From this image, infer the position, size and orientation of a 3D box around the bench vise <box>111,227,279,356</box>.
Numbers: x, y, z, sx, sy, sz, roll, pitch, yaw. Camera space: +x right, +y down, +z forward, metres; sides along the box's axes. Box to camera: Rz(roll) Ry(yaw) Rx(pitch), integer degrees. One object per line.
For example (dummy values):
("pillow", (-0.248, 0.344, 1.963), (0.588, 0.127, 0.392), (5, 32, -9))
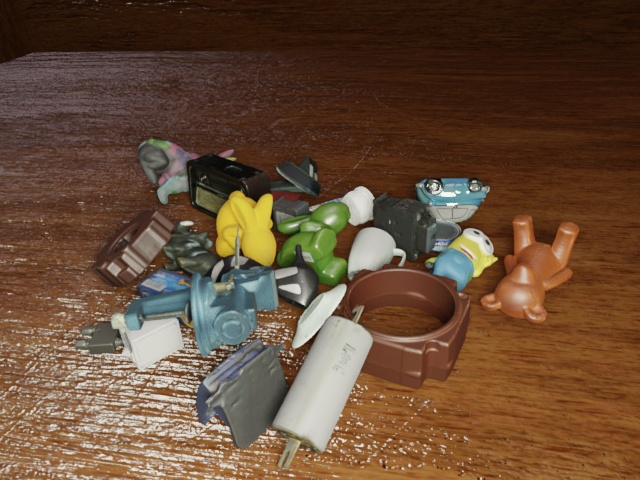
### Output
("bench vise", (-0.183, 0.094, 0.807), (0.241, 0.128, 0.224), (-8, 27, -5))

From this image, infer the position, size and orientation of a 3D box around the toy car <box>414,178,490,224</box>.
("toy car", (0.289, -0.085, 1.187), (0.162, 0.102, 0.109), (2, 3, 12))

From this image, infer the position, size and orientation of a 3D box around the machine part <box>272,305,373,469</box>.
("machine part", (0.006, 0.192, 0.726), (0.079, 0.079, 0.243), (15, 60, 28))

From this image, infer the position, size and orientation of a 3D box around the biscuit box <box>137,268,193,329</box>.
("biscuit box", (-0.227, 0.112, 0.948), (0.203, 0.062, 0.059), (15, 37, 28))

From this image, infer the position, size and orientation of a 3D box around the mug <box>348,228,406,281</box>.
("mug", (0.104, 0.043, 1.027), (0.110, 0.080, 0.107), (15, 46, 17))

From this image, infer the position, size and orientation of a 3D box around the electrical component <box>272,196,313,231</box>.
("electrical component", (-0.047, -0.046, 1.184), (0.119, 0.074, 0.048), (21, 39, 28))

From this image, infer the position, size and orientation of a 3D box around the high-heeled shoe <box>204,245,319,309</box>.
("high-heeled shoe", (-0.114, 0.091, 0.954), (0.249, 0.086, 0.145), (-22, 45, 19))

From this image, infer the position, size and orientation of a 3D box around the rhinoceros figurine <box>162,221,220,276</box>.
("rhinoceros figurine", (-0.264, 0.022, 1.090), (0.112, 0.073, 0.191), (-22, 36, -25))

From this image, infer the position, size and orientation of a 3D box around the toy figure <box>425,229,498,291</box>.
("toy figure", (0.253, 0.044, 1.000), (0.180, 0.082, 0.089), (-41, 12, -35))

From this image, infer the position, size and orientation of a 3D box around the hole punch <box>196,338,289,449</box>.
("hole punch", (-0.114, 0.203, 0.747), (0.092, 0.115, 0.142), (15, 34, 41))

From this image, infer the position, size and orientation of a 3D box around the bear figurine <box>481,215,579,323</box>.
("bear figurine", (0.365, 0.050, 0.940), (0.120, 0.131, 0.196), (15, 29, 36))

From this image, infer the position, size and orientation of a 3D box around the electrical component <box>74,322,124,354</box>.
("electrical component", (-0.363, 0.165, 0.913), (0.094, 0.021, 0.063), (-4, 31, -1))

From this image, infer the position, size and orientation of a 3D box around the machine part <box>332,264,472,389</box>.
("machine part", (0.130, 0.128, 0.869), (0.201, 0.087, 0.201), (13, 36, 24))

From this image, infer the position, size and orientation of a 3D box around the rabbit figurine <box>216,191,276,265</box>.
("rabbit figurine", (-0.131, -0.017, 1.073), (0.122, 0.162, 0.173), (-4, 34, -24))

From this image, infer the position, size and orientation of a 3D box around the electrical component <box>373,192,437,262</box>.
("electrical component", (0.171, -0.024, 1.087), (0.134, 0.114, 0.058), (20, 41, 36))

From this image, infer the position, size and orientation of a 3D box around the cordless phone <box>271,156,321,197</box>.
("cordless phone", (-0.097, -0.140, 1.303), (0.184, 0.088, 0.146), (-7, -3, 10))

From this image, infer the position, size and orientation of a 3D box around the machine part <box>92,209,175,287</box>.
("machine part", (-0.367, 0.013, 1.052), (0.179, 0.056, 0.179), (-32, 28, 19))

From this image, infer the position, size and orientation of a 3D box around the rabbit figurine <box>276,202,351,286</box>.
("rabbit figurine", (-0.002, -0.003, 1.069), (0.159, 0.121, 0.170), (-4, 41, 39))

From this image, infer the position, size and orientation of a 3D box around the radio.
("radio", (-0.212, -0.113, 1.250), (0.230, 0.130, 0.073), (22, 37, 35))

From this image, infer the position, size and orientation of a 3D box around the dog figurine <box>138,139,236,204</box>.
("dog figurine", (-0.324, -0.195, 1.363), (0.219, 0.191, 0.109), (-23, 27, -3))
